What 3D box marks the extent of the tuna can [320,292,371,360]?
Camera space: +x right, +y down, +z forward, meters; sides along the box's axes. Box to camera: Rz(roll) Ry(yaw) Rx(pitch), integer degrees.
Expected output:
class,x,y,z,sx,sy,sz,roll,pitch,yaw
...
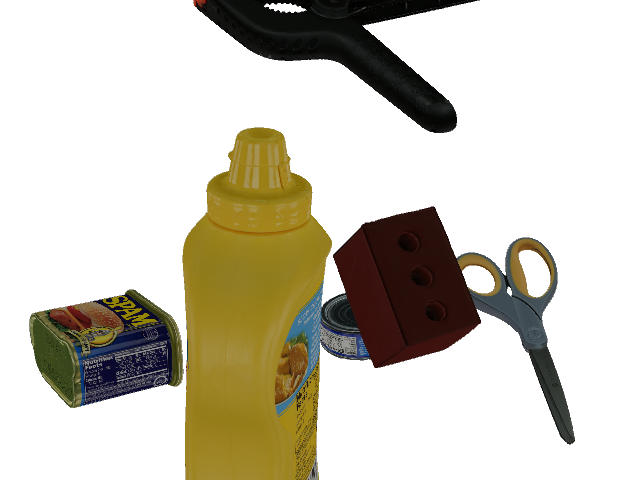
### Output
class,x,y,z,sx,sy,sz,roll,pitch,yaw
tuna can,0.041,0.086,1.093,0.086,0.034,0.086,-3,27,2

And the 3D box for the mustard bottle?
class,x,y,z,sx,sy,sz,roll,pitch,yaw
mustard bottle,-0.026,0.047,0.442,0.058,0.192,0.096,8,24,11

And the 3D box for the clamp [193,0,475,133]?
class,x,y,z,sx,sy,sz,roll,pitch,yaw
clamp,0.011,-0.145,0.730,0.210,0.164,0.036,9,-41,3

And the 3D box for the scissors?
class,x,y,z,sx,sy,sz,roll,pitch,yaw
scissors,0.149,0.072,0.844,0.096,0.201,0.016,3,-44,8

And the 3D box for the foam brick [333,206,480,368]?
class,x,y,z,sx,sy,sz,roll,pitch,yaw
foam brick,0.050,0.029,0.636,0.052,0.078,0.051,-14,-15,-26

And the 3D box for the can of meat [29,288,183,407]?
class,x,y,z,sx,sy,sz,roll,pitch,yaw
can of meat,-0.164,0.081,0.807,0.083,0.057,0.102,-11,21,-31
